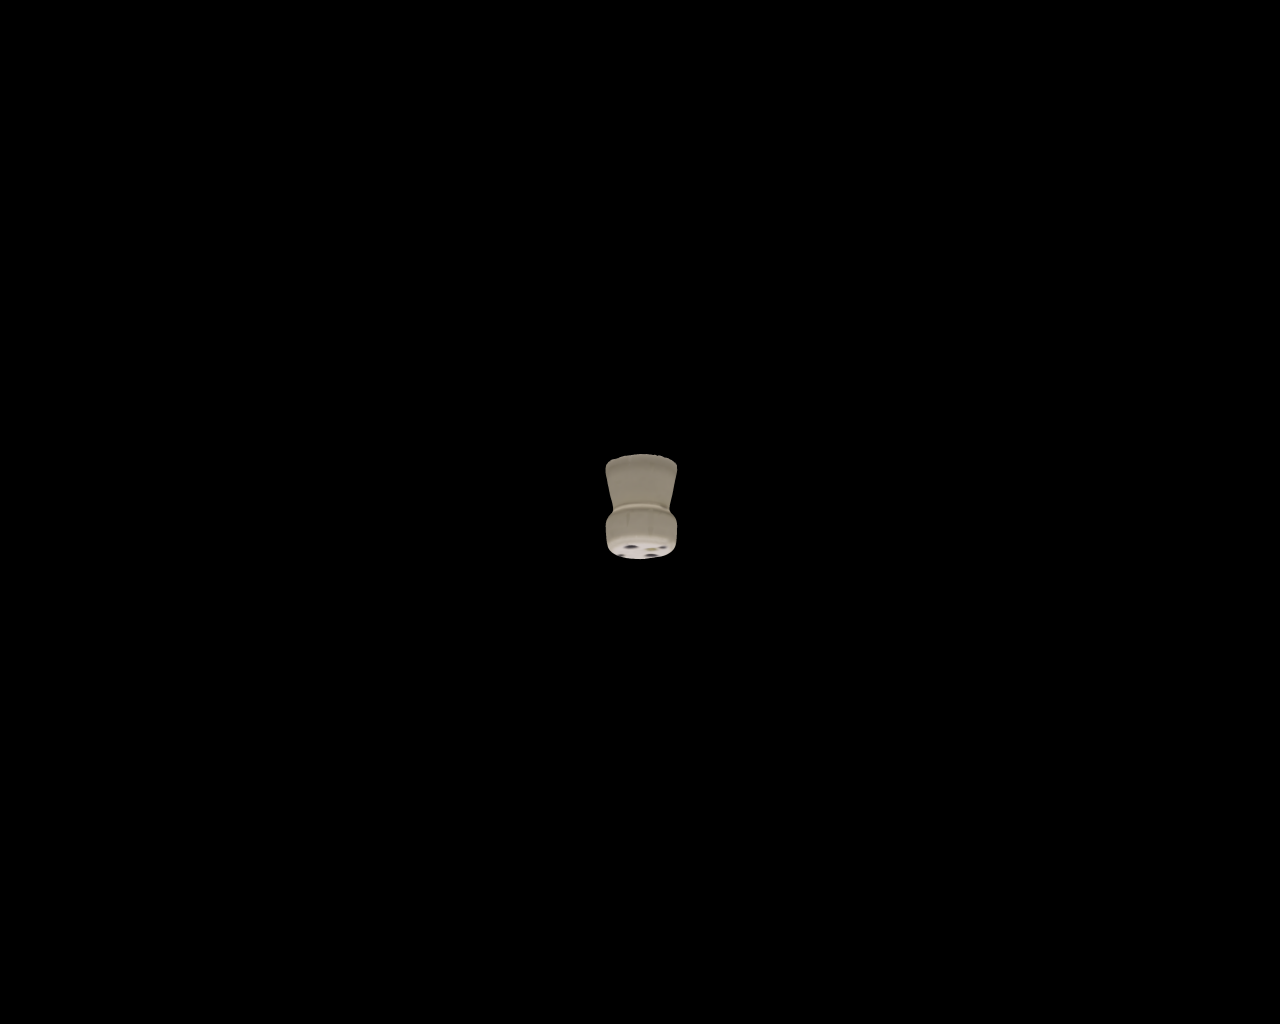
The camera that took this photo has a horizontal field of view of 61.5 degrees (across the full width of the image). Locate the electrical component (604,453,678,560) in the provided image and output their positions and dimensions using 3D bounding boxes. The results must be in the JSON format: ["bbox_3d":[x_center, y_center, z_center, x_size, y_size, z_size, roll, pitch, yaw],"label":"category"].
[{"bbox_3d":[0.001,-0.003,0.650,0.045,0.055,0.044,0,-18,0],"label":"electrical component"}]
